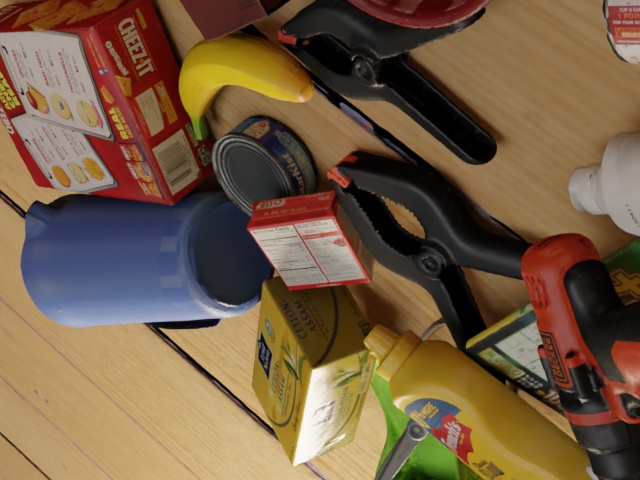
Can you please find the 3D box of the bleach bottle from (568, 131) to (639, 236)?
[{"bbox_3d":[0.232,-0.039,0.539,0.251,0.068,0.102,-2,136,51],"label":"bleach bottle"}]

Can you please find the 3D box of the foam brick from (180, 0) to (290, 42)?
[{"bbox_3d":[-0.054,-0.176,0.727,0.078,0.051,0.053,-6,121,50],"label":"foam brick"}]

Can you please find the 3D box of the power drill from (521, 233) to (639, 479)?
[{"bbox_3d":[0.186,0.088,0.581,0.184,0.057,0.188,67,165,-9],"label":"power drill"}]

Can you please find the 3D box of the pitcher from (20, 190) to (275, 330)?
[{"bbox_3d":[-0.150,0.022,0.980,0.243,0.148,0.145,-3,94,45],"label":"pitcher"}]

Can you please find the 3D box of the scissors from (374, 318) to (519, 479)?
[{"bbox_3d":[0.100,0.154,0.870,0.096,0.016,0.202,20,118,17],"label":"scissors"}]

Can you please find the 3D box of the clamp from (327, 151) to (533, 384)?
[{"bbox_3d":[0.089,0.017,0.778,0.210,0.036,0.165,37,138,14],"label":"clamp"}]

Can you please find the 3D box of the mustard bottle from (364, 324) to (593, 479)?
[{"bbox_3d":[0.111,0.128,0.779,0.191,0.058,0.096,39,159,7],"label":"mustard bottle"}]

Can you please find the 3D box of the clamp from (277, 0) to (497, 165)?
[{"bbox_3d":[0.042,-0.124,0.685,0.172,0.039,0.120,28,141,26],"label":"clamp"}]

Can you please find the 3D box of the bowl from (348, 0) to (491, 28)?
[{"bbox_3d":[0.051,-0.200,0.583,0.162,0.055,0.162,29,143,25],"label":"bowl"}]

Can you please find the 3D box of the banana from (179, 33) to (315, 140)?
[{"bbox_3d":[-0.064,-0.121,0.791,0.069,0.037,0.198,54,157,-14],"label":"banana"}]

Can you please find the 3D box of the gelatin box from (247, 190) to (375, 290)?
[{"bbox_3d":[-0.006,0.001,0.835,0.073,0.030,0.089,-7,140,22],"label":"gelatin box"}]

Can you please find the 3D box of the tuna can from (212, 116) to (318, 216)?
[{"bbox_3d":[-0.044,-0.056,0.855,0.086,0.033,0.086,29,142,25],"label":"tuna can"}]

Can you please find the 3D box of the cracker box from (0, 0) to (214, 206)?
[{"bbox_3d":[-0.202,-0.124,0.926,0.214,0.072,0.164,9,130,44],"label":"cracker box"}]

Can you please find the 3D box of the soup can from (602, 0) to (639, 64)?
[{"bbox_3d":[0.194,-0.115,0.503,0.102,0.068,0.068,11,133,42],"label":"soup can"}]
